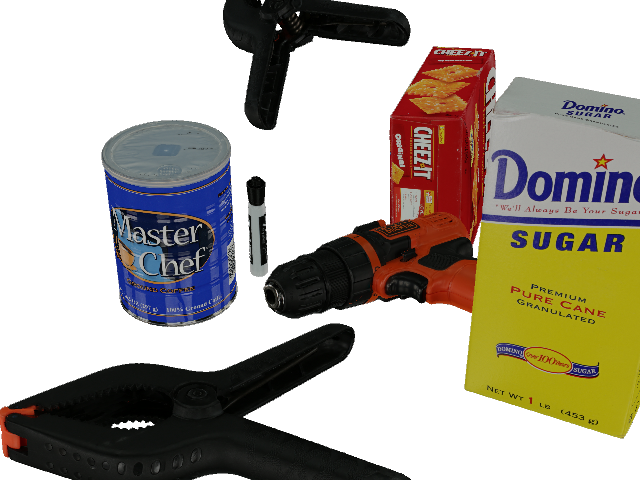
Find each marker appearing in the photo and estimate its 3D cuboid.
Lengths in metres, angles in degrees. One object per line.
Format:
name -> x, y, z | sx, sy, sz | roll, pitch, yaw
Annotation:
marker -> -0.064, -0.014, 1.077 | 0.020, 0.121, 0.020 | 0, 40, -1

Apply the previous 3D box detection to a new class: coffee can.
coffee can -> -0.122, -0.015, 0.885 | 0.103, 0.140, 0.103 | 0, 33, 0

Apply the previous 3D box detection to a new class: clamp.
clamp -> -0.012, -0.153, 0.735 | 0.120, 0.171, 0.039 | -22, -43, 1
clamp -> -0.061, 0.092, 0.575 | 0.210, 0.036, 0.164 | 1, 24, -4

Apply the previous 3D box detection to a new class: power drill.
power drill -> 0.079, 0.038, 0.742 | 0.184, 0.057, 0.188 | -19, 32, -35

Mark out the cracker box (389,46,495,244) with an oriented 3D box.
cracker box -> 0.120, -0.076, 1.010 | 0.072, 0.164, 0.213 | 5, 27, 16

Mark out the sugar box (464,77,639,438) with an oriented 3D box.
sugar box -> 0.128, 0.012, 0.545 | 0.093, 0.176, 0.048 | 14, 37, 22
